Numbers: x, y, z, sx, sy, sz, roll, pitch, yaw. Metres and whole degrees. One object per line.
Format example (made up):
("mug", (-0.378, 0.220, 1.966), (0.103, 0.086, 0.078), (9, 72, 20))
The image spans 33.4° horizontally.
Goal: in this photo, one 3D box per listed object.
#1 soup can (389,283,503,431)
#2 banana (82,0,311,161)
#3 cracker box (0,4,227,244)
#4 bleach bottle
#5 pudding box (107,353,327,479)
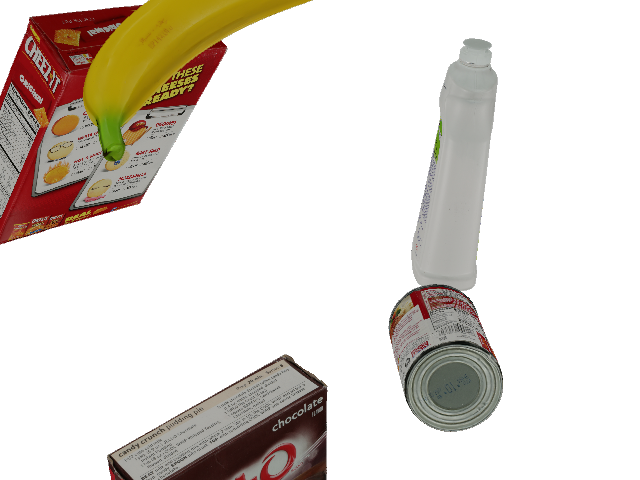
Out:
("soup can", (0.087, 0.080, 0.750), (0.068, 0.068, 0.102), (0, 20, -2))
("banana", (-0.053, -0.111, 0.549), (0.070, 0.197, 0.037), (40, -24, 20))
("cracker box", (-0.198, -0.103, 0.920), (0.163, 0.072, 0.214), (-20, -25, -45))
("bleach bottle", (0.141, -0.079, 1.090), (0.068, 0.251, 0.102), (4, 30, -2))
("pudding box", (-0.048, 0.122, 0.541), (0.113, 0.090, 0.039), (-29, 46, -33))
